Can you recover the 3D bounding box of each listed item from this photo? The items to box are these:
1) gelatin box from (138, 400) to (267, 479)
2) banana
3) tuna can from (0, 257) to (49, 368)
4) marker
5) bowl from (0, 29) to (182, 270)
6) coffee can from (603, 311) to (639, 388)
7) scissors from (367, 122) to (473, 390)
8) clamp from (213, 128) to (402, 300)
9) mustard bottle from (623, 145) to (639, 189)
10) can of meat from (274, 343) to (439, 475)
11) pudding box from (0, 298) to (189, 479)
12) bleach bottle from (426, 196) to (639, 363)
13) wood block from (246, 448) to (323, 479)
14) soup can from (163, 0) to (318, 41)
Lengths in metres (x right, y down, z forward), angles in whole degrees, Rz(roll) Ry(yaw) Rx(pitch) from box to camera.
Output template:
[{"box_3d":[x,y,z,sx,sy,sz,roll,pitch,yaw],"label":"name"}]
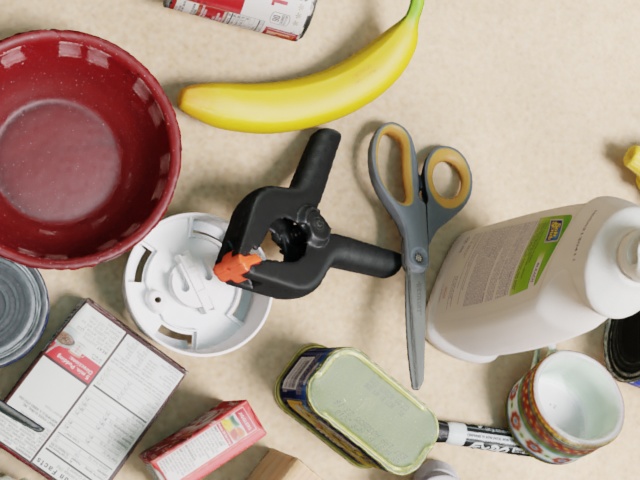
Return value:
[{"box_3d":[-0.080,0.137,0.712,0.073,0.089,0.030,-31,90,-16],"label":"gelatin box"},{"box_3d":[-0.006,-0.116,0.780,0.197,0.037,0.069,-26,114,-11],"label":"banana"},{"box_3d":[-0.224,0.044,0.712,0.086,0.034,0.086,2,84,-15],"label":"tuna can"},{"box_3d":[0.124,0.149,0.803,0.121,0.020,0.020,10,81,-14],"label":"marker"},{"box_3d":[-0.177,-0.058,0.725,0.162,0.055,0.162,2,84,-15],"label":"bowl"},{"box_3d":[0.305,0.083,0.815,0.140,0.103,0.103,21,79,-12],"label":"coffee can"},{"box_3d":[0.085,0.007,0.784,0.096,0.016,0.202,-4,72,-28],"label":"scissors"},{"box_3d":[-0.005,0.001,0.742,0.120,0.039,0.171,53,43,-4],"label":"clamp"},{"box_3d":[0.329,-0.029,0.856,0.191,0.058,0.096,24,84,-12],"label":"mustard bottle"},{"box_3d":[0.025,0.118,0.746,0.102,0.084,0.057,39,76,-8],"label":"can of meat"},{"box_3d":[-0.157,0.109,0.722,0.090,0.039,0.113,38,78,-9],"label":"pudding box"},{"box_3d":[0.150,0.029,0.701,0.068,0.251,0.102,23,79,-12],"label":"bleach bottle"},{"box_3d":[-0.056,0.250,0.707,0.091,0.090,0.206,42,76,-6],"label":"wood block"},{"box_3d":[-0.055,-0.187,0.766,0.102,0.069,0.068,13,81,-14],"label":"soup can"}]
